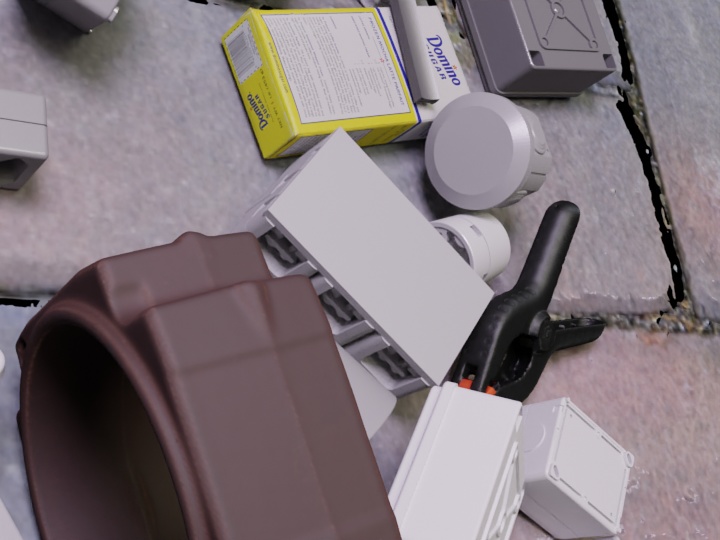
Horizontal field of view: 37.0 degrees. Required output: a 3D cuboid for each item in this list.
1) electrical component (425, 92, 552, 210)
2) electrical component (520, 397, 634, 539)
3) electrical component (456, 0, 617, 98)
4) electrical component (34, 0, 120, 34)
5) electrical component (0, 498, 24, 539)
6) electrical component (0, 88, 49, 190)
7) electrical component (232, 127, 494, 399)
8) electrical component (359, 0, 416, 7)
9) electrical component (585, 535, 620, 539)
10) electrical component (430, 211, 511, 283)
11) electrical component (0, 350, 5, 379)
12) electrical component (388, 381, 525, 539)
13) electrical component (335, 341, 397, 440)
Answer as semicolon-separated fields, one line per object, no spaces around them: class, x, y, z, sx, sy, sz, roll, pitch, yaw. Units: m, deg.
electrical component;0.090;-0.081;0.750;0.051;0.080;0.080;-2;72;-57
electrical component;0.139;0.140;0.735;0.096;0.061;0.061;41;51;-26
electrical component;0.143;-0.199;0.879;0.109;0.056;0.108;-7;76;-39
electrical component;-0.163;-0.181;0.621;0.061;0.096;0.061;32;84;-23
electrical component;-0.188;0.162;0.482;0.100;0.048;0.099;-29;90;-41
electrical component;-0.214;-0.090;0.569;0.083;0.047;0.075;5;69;-36
electrical component;0.000;0.000;0.684;0.150;0.062;0.089;46;51;-12
electrical component;0.017;-0.242;0.810;0.079;0.044;0.077;37;54;-19
electrical component;0.142;0.224;0.702;0.095;0.054;0.059;-25;87;-41
electrical component;0.072;-0.012;0.749;0.047;0.055;0.055;-21;85;-44
electrical component;-0.216;0.068;0.465;0.078;0.057;0.113;23;41;6
electrical component;0.057;0.142;0.635;0.108;0.056;0.108;79;30;-48
electrical component;-0.040;0.084;0.592;0.060;0.108;0.108;49;50;-3
